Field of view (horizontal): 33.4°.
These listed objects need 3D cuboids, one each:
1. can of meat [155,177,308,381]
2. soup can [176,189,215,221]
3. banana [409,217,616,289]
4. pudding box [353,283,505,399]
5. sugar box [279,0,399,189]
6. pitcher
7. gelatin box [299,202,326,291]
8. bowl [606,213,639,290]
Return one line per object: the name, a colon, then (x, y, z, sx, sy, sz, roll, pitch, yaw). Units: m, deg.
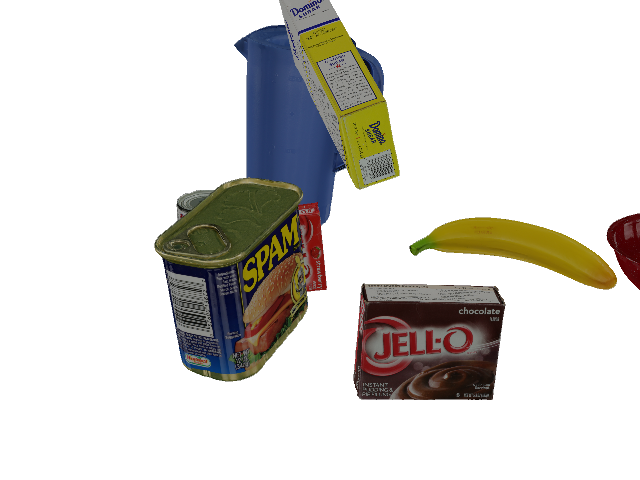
can of meat: (-0.048, 0.022, 0.638, 0.058, 0.084, 0.102, 9, 31, 24)
soup can: (-0.141, -0.003, 1.309, 0.068, 0.102, 0.068, 0, 26, 0)
banana: (0.190, 0.010, 1.037, 0.198, 0.037, 0.069, 8, 47, 20)
pudding box: (0.086, 0.081, 0.855, 0.113, 0.090, 0.039, 0, 27, -5)
sugar box: (0.015, -0.137, 0.921, 0.048, 0.176, 0.093, -19, -39, -3)
pitcher: (-0.022, -0.137, 1.324, 0.144, 0.243, 0.149, -10, 28, -30)
gelatin box: (-0.034, 0.010, 1.065, 0.073, 0.089, 0.030, -6, 28, -3)
bowl: (0.390, 0.024, 1.156, 0.162, 0.055, 0.162, 0, 26, 0)
